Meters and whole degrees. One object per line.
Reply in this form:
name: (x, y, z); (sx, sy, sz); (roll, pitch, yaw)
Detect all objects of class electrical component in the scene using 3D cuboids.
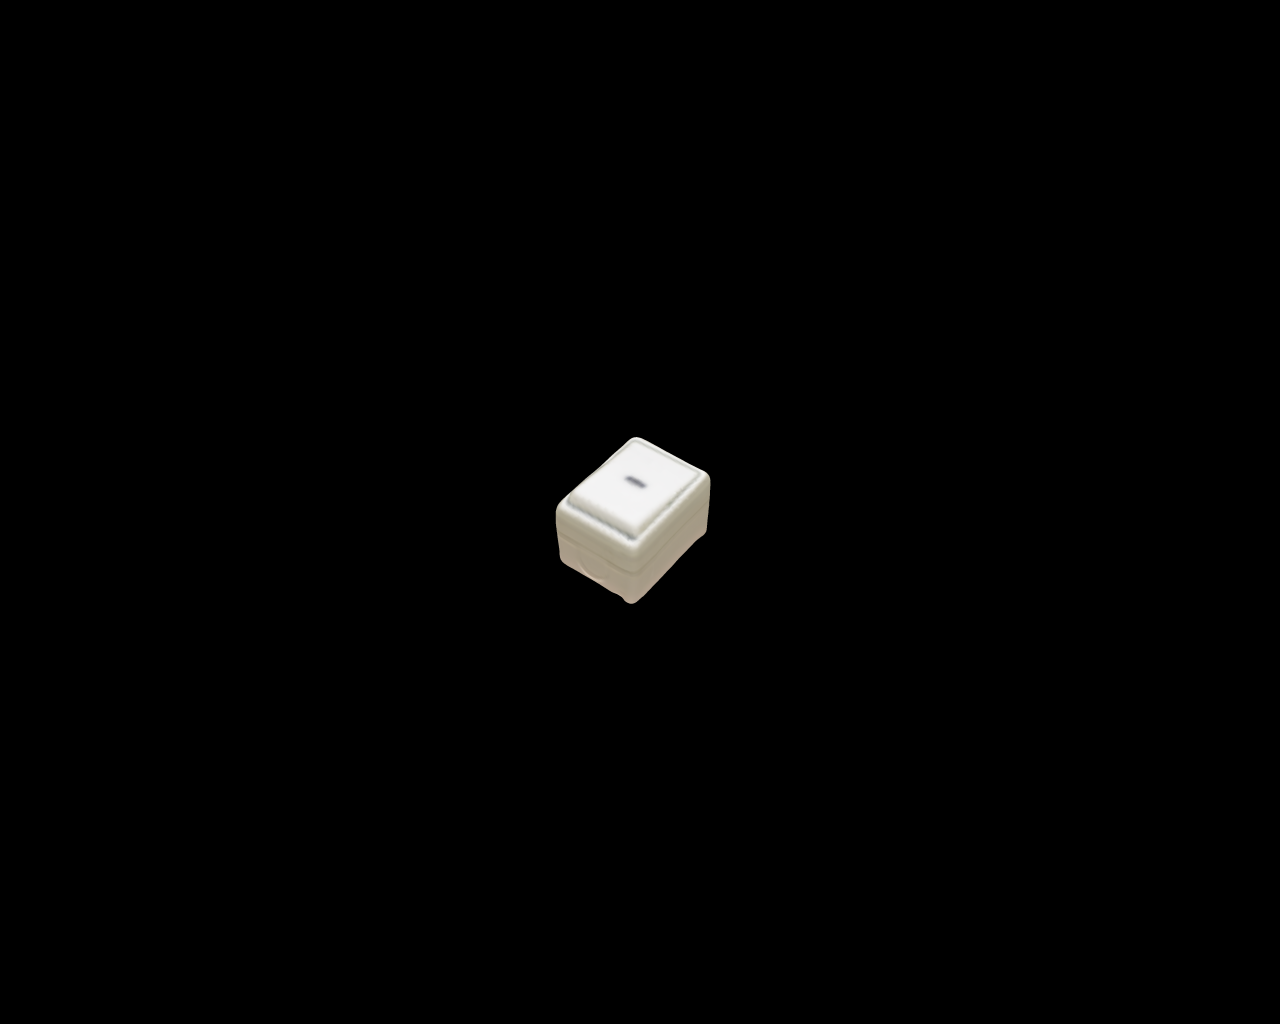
electrical component: (0.001, -0.003, 0.650); (0.062, 0.061, 0.096); (30, 54, 24)
